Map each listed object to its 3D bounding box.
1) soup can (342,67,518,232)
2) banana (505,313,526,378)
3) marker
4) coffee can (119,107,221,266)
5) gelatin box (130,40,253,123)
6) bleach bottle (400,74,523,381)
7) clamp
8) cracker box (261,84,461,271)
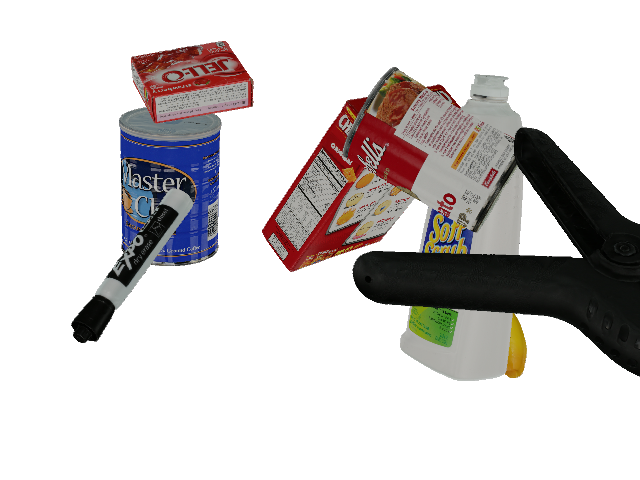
[{"bbox_3d":[0.075,-0.059,0.696,0.102,0.068,0.068,31,5,8],"label":"soup can"},{"bbox_3d":[0.161,0.078,1.118,0.069,0.037,0.198,-39,40,-13],"label":"banana"},{"bbox_3d":[-0.117,0.015,0.663,0.020,0.121,0.020,20,-36,15],"label":"marker"},{"bbox_3d":[-0.155,-0.058,1.101,0.103,0.140,0.103,3,23,-1],"label":"coffee can"},{"bbox_3d":[-0.109,-0.136,0.908,0.089,0.030,0.073,-13,40,-17],"label":"gelatin box"},{"bbox_3d":[0.126,-0.014,0.905,0.068,0.251,0.103,-3,15,-29],"label":"bleach bottle"},{"bbox_3d":[0.131,0.021,0.507,0.164,0.036,0.210,-32,48,-33],"label":"clamp"},{"bbox_3d":[0.049,-0.071,1.194,0.163,0.072,0.214,-18,-28,-45],"label":"cracker box"}]
